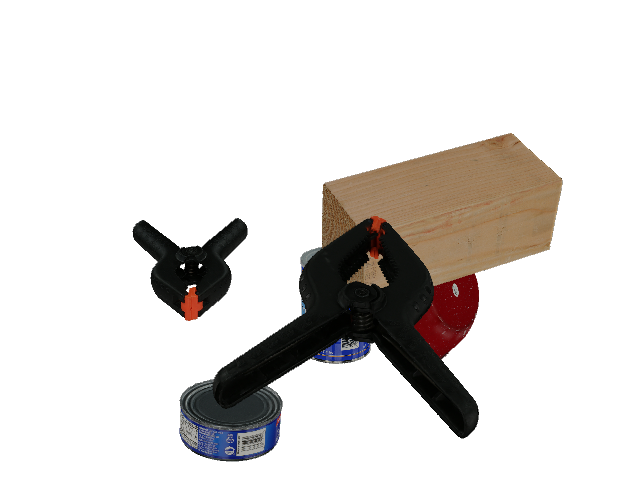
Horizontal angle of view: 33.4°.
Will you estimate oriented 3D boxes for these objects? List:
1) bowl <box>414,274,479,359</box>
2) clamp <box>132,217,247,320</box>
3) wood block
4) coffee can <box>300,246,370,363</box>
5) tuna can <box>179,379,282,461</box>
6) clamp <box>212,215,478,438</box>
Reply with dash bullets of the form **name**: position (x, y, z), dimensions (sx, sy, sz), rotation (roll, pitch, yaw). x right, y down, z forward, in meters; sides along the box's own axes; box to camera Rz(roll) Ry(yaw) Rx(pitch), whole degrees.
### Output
- **bowl**: position (0.130, 0.059, 1.199), dimensions (0.055, 0.162, 0.161), rotation (-12, -8, 43)
- **clamp**: position (-0.121, 0.022, 1.081), dimensions (0.120, 0.039, 0.171), rotation (-11, 34, -11)
- **wood block**: position (0.112, -0.021, 1.014), dimensions (0.205, 0.090, 0.091), rotation (-16, 42, -20)
- **coffee can**: position (0.023, 0.090, 1.524), dimensions (0.103, 0.140, 0.103), rotation (0, 20, 0)
- **tuna can**: position (-0.075, 0.150, 0.895), dimensions (0.086, 0.034, 0.086), rotation (4, 20, -2)
- **clamp**: position (0.037, 0.054, 0.724), dimensions (0.165, 0.036, 0.209), rotation (11, 36, 12)
